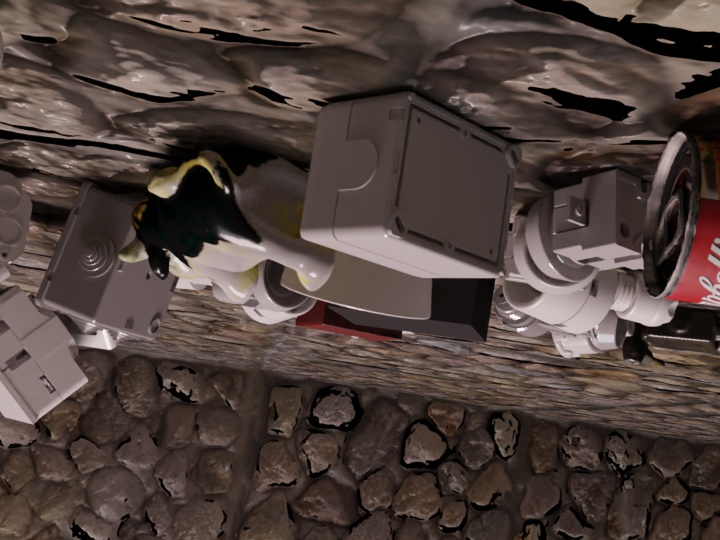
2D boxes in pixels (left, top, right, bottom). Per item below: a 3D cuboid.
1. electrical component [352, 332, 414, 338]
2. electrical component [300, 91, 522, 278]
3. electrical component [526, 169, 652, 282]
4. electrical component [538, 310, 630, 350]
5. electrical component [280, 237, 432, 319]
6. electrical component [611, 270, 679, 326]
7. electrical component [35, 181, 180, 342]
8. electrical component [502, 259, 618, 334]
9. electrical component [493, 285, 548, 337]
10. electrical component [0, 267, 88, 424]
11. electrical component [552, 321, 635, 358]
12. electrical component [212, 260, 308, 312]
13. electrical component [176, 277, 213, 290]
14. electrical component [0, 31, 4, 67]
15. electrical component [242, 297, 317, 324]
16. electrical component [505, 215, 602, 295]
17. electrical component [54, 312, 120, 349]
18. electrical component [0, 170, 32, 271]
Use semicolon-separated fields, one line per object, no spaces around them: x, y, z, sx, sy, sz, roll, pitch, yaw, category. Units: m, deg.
0.024;0.042;1.011;0.065;0.044;0.044;-1;168;25;electrical component
0.025;-0.033;0.477;0.061;0.061;0.096;0;167;44;electrical component
0.115;-0.020;0.524;0.066;0.048;0.055;16;161;-38;electrical component
0.168;0.032;0.793;0.055;0.048;0.066;13;174;26;electrical component
0.000;0.000;0.695;0.099;0.064;0.099;9;171;1;electrical component
0.179;0.016;0.717;0.061;0.035;0.035;14;170;-13;electrical component
-0.162;-0.003;0.733;0.048;0.099;0.100;19;175;21;electrical component
0.120;0.006;0.656;0.047;0.055;0.055;19;167;-30;electrical component
0.121;0.027;0.817;0.040;0.040;0.078;4;170;29;electrical component
-0.292;0.023;0.821;0.186;0.060;0.105;57;154;-13;electrical component
0.189;0.046;0.866;0.062;0.048;0.048;-6;164;36;electrical component
-0.070;0.001;0.796;0.078;0.058;0.057;18;170;-43;electrical component
-0.135;-0.006;0.851;0.081;0.043;0.043;5;170;22;electrical component
-0.164;-0.085;0.416;0.040;0.040;0.046;15;175;-32;electrical component
-0.066;0.015;0.888;0.055;0.055;0.047;14;166;-29;electrical component
0.107;-0.010;0.595;0.066;0.048;0.055;9;178;2;electrical component
-0.206;0.016;0.864;0.050;0.089;0.055;7;134;12;electrical component
-0.259;-0.032;0.708;0.080;0.080;0.051;15;164;-35;electrical component
